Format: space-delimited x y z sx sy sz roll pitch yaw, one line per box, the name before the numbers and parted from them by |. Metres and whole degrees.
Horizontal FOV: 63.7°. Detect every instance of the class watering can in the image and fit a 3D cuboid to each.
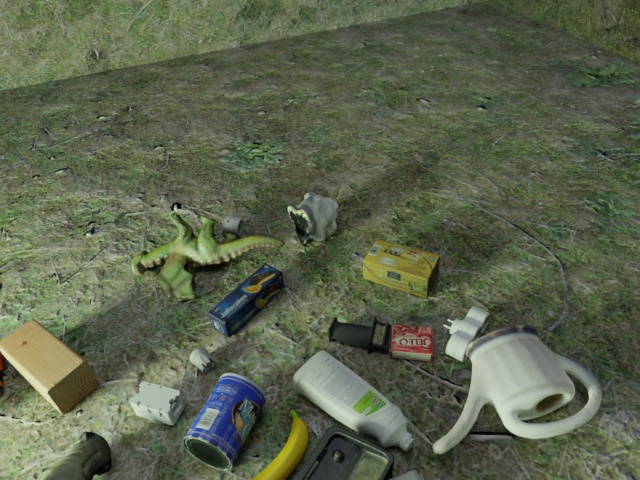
watering can | 0.349 0.277 0.983 0.348 0.101 0.229 -10 39 -7

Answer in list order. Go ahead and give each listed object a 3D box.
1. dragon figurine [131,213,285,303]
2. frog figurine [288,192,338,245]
dragon figurine | -0.317 0.060 1.350 0.411 0.119 0.248 8 58 18
frog figurine | 0.004 -0.073 1.443 0.161 0.120 0.138 -25 75 -35
